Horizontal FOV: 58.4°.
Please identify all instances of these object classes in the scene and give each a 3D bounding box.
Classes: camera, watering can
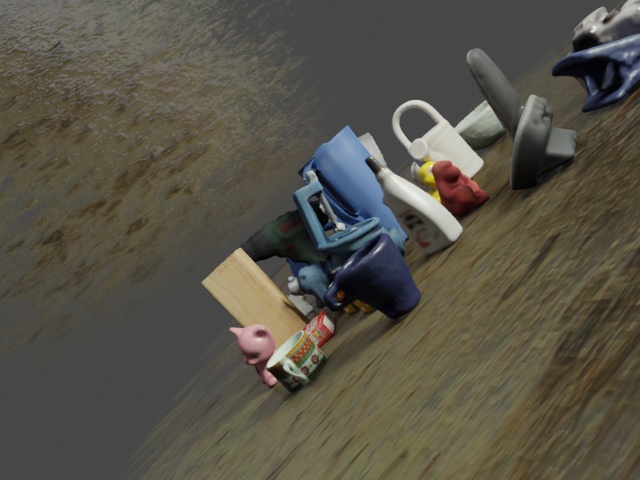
[{"bbox_3d":[0.458,-0.320,0.874,0.137,0.101,0.143,-46,5,-32],"label":"camera"},{"bbox_3d":[0.221,-0.190,1.125,0.101,0.194,0.173,-42,5,10],"label":"watering can"}]

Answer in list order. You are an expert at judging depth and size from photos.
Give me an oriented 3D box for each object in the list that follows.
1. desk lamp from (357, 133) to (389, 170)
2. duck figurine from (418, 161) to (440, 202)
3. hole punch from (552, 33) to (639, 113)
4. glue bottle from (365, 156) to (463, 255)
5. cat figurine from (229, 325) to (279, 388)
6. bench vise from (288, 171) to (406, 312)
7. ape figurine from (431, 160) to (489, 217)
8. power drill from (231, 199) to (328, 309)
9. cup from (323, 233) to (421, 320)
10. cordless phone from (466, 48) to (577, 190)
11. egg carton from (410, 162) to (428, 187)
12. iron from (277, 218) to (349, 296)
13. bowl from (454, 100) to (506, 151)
[{"bbox_3d":[0.106,-0.125,1.407,0.203,0.213,0.118,-43,5,4],"label":"desk lamp"},{"bbox_3d":[0.217,-0.105,1.068,0.078,0.086,0.104,-46,6,-36],"label":"duck figurine"},{"bbox_3d":[0.392,-0.242,0.789,0.101,0.091,0.108,-43,5,0],"label":"hole punch"},{"bbox_3d":[0.126,-0.056,0.837,0.037,0.173,0.078,-46,6,-34],"label":"glue bottle"},{"bbox_3d":[-0.104,0.183,0.964,0.067,0.118,0.127,-44,5,-18],"label":"cat figurine"},{"bbox_3d":[0.011,0.003,0.990,0.207,0.220,0.121,-44,5,-10],"label":"bench vise"},{"bbox_3d":[0.212,-0.087,0.900,0.076,0.092,0.078,-38,7,45],"label":"ape figurine"},{"bbox_3d":[-0.038,0.036,1.185,0.230,0.208,0.075,-44,5,-10],"label":"power drill"},{"bbox_3d":[0.070,0.062,0.717,0.118,0.095,0.091,-44,5,-12],"label":"cup"},{"bbox_3d":[0.245,-0.166,0.756,0.094,0.185,0.148,-40,5,31],"label":"cordless phone"},{"bbox_3d":[0.288,-0.194,1.392,0.150,0.069,0.107,-43,5,0],"label":"egg carton"},{"bbox_3d":[0.025,0.010,1.314,0.258,0.141,0.119,-42,5,17],"label":"iron"},{"bbox_3d":[0.357,-0.246,1.238,0.167,0.075,0.167,-43,4,5],"label":"bowl"}]
